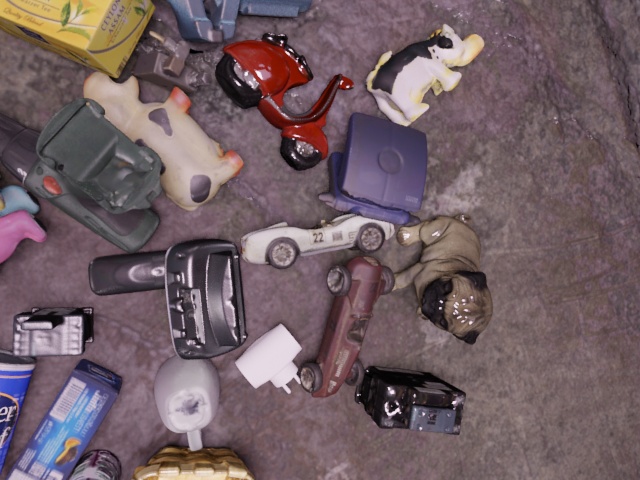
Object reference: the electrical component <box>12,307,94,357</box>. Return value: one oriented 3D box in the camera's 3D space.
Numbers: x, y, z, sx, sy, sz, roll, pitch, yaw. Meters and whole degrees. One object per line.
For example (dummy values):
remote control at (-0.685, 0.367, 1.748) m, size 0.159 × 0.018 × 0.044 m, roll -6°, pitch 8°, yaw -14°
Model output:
electrical component at (-0.297, 0.103, 0.597) m, size 0.075 × 0.119 × 0.047 m, roll 1°, pitch 91°, yaw -17°

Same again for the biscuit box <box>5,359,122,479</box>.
biscuit box at (-0.310, 0.243, 0.626) m, size 0.059 × 0.063 × 0.202 m, roll 32°, pitch 83°, yaw -13°

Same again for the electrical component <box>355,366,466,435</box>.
electrical component at (0.119, 0.209, 0.700) m, size 0.115 × 0.134 × 0.058 m, roll 8°, pitch 89°, yaw -13°

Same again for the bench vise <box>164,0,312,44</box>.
bench vise at (-0.108, -0.354, 0.623) m, size 0.224 × 0.129 × 0.240 m, roll -7°, pitch 111°, yaw -22°

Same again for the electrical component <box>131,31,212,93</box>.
electrical component at (-0.181, -0.207, 0.634) m, size 0.078 × 0.102 × 0.045 m, roll 13°, pitch 90°, yaw -40°

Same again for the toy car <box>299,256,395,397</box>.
toy car at (0.036, 0.117, 0.688) m, size 0.089 × 0.053 × 0.202 m, roll 5°, pitch 107°, yaw -42°

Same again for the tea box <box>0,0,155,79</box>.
tea box at (-0.281, -0.256, 0.583) m, size 0.170 × 0.068 × 0.098 m, roll 22°, pitch 84°, yaw 14°

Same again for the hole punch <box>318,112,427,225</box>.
hole punch at (0.075, -0.088, 0.677) m, size 0.142 × 0.092 × 0.116 m, roll 14°, pitch 46°, yaw -18°

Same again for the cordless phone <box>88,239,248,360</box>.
cordless phone at (-0.186, 0.076, 0.656) m, size 0.184 × 0.089 × 0.146 m, roll -5°, pitch 94°, yaw -3°

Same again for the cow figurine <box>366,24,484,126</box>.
cow figurine at (0.142, -0.237, 0.731) m, size 0.098 × 0.068 × 0.167 m, roll 46°, pitch 80°, yaw -6°

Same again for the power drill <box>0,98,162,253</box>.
power drill at (-0.260, -0.074, 0.558) m, size 0.232 × 0.207 × 0.086 m, roll 42°, pitch 60°, yaw -22°

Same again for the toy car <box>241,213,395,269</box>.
toy car at (-0.001, -0.002, 0.693) m, size 0.202 × 0.073 × 0.056 m, roll -10°, pitch 95°, yaw -14°

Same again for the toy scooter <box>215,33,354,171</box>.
toy scooter at (-0.033, -0.191, 0.681) m, size 0.135 × 0.075 × 0.183 m, roll -44°, pitch 105°, yaw -9°

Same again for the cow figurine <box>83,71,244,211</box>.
cow figurine at (-0.199, -0.117, 0.637) m, size 0.127 × 0.085 × 0.195 m, roll -46°, pitch 102°, yaw -16°

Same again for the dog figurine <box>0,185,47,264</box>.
dog figurine at (-0.410, 0.013, 0.553) m, size 0.219 × 0.109 × 0.191 m, roll -42°, pitch 138°, yaw -9°

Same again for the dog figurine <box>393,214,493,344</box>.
dog figurine at (0.178, 0.036, 0.682) m, size 0.121 × 0.191 × 0.172 m, roll 24°, pitch 84°, yaw -14°

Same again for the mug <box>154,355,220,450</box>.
mug at (-0.159, 0.198, 0.641) m, size 0.081 × 0.107 × 0.109 m, roll -3°, pitch 90°, yaw -13°
